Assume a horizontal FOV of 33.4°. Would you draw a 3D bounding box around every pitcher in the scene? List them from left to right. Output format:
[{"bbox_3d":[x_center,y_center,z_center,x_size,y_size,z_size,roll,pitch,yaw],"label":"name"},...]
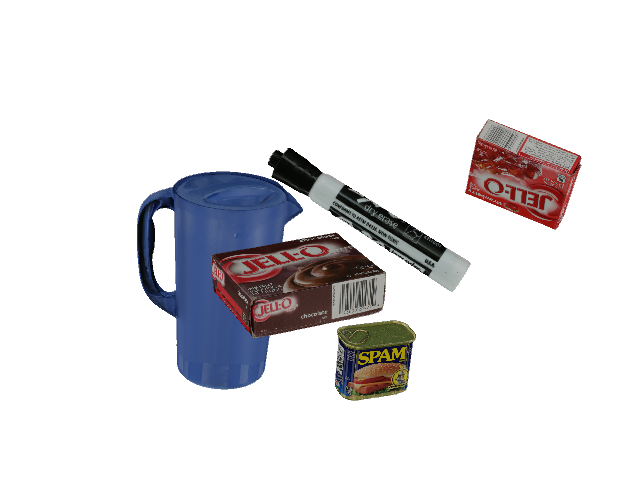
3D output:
[{"bbox_3d":[-0.122,0.047,1.257,0.149,0.243,0.144,20,26,33],"label":"pitcher"}]

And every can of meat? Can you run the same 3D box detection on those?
[{"bbox_3d":[0.070,0.159,1.409,0.102,0.084,0.057,-5,26,-20],"label":"can of meat"}]

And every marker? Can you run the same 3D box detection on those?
[{"bbox_3d":[0.024,-0.013,0.571,0.121,0.020,0.020,33,3,6],"label":"marker"}]

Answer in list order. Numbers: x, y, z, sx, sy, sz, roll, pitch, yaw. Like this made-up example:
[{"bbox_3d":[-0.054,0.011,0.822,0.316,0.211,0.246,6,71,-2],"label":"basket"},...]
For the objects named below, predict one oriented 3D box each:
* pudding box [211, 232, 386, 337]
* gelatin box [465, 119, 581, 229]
[{"bbox_3d":[-0.018,0.032,0.831,0.113,0.039,0.090,-8,25,-23],"label":"pudding box"},{"bbox_3d":[0.175,-0.056,0.924,0.089,0.030,0.073,25,-34,16],"label":"gelatin box"}]
